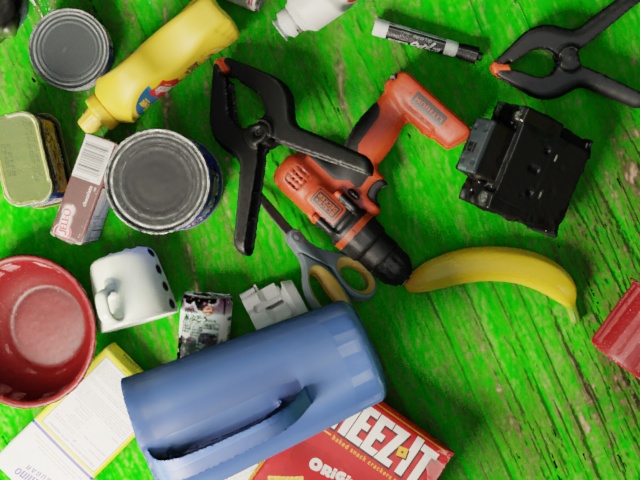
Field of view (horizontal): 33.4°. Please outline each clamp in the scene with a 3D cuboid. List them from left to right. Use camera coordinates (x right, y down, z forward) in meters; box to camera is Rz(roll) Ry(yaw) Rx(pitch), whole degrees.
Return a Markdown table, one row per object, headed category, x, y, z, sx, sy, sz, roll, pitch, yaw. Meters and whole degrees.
| category | x | y | z | sx | sy | sz | roll | pitch | yaw |
| --- | --- | --- | --- | --- | --- | --- | --- | --- | --- |
| clamp | -0.063 | -0.098 | 1.110 | 0.164 | 0.036 | 0.210 | -39 | 70 | 8 |
| clamp | 0.271 | -0.183 | 1.135 | 0.171 | 0.039 | 0.120 | -16 | 86 | 5 |

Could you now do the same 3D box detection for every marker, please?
| category | x | y | z | sx | sy | sz | roll | pitch | yaw |
| --- | --- | --- | --- | --- | --- | --- | --- | --- | --- |
| marker | 0.116 | -0.213 | 1.144 | 0.121 | 0.020 | 0.020 | 16 | 92 | -1 |

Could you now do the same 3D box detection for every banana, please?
| category | x | y | z | sx | sy | sz | roll | pitch | yaw |
| --- | --- | --- | --- | --- | --- | --- | --- | --- | --- |
| banana | 0.192 | 0.040 | 1.144 | 0.198 | 0.037 | 0.069 | 11 | 92 | 0 |

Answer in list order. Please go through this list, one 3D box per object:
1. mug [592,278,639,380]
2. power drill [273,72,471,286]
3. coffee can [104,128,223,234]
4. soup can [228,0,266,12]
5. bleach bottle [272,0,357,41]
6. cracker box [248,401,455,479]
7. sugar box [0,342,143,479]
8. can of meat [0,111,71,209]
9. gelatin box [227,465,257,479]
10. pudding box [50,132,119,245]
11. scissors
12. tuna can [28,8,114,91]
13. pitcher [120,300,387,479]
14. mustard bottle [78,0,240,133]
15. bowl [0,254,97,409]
| category | x | y | z | sx | sy | sz | roll | pitch | yaw |
| --- | --- | --- | --- | --- | --- | --- | --- | --- | --- |
| mug | 0.349 | 0.104 | 1.128 | 0.117 | 0.093 | 0.081 | 31 | 98 | -37 |
| power drill | 0.072 | -0.069 | 1.131 | 0.184 | 0.057 | 0.187 | 43 | 92 | -1 |
| coffee can | -0.156 | -0.059 | 1.091 | 0.103 | 0.140 | 0.103 | 0 | 92 | 0 |
| soup can | -0.100 | -0.288 | 1.118 | 0.102 | 0.068 | 0.068 | 21 | 92 | -1 |
| bleach bottle | 0.057 | -0.296 | 1.111 | 0.251 | 0.102 | 0.068 | -37 | 95 | 9 |
| cracker box | 0.014 | 0.264 | 1.118 | 0.164 | 0.072 | 0.213 | 35 | 79 | -1 |
| sugar box | -0.255 | 0.205 | 1.151 | 0.176 | 0.048 | 0.093 | -44 | 91 | 5 |
| can of meat | -0.302 | -0.084 | 1.120 | 0.057 | 0.084 | 0.102 | -13 | 93 | 1 |
| gelatin box | -0.087 | 0.282 | 1.160 | 0.073 | 0.030 | 0.089 | -24 | 90 | 0 |
| pudding box | -0.239 | -0.053 | 1.118 | 0.039 | 0.090 | 0.113 | 22 | 92 | -2 |
| scissors | -0.008 | 0.001 | 1.149 | 0.096 | 0.016 | 0.202 | -13 | 66 | -35 |
| tuna can | -0.264 | -0.202 | 1.140 | 0.086 | 0.034 | 0.086 | 0 | 92 | 0 |
| pitcher | -0.061 | 0.154 | 1.034 | 0.242 | 0.145 | 0.149 | -23 | 56 | -4 |
| mustard bottle | -0.173 | -0.177 | 1.109 | 0.191 | 0.096 | 0.058 | -39 | 93 | 2 |
| bowl | -0.301 | 0.095 | 1.132 | 0.162 | 0.055 | 0.162 | 0 | 92 | 13 |
